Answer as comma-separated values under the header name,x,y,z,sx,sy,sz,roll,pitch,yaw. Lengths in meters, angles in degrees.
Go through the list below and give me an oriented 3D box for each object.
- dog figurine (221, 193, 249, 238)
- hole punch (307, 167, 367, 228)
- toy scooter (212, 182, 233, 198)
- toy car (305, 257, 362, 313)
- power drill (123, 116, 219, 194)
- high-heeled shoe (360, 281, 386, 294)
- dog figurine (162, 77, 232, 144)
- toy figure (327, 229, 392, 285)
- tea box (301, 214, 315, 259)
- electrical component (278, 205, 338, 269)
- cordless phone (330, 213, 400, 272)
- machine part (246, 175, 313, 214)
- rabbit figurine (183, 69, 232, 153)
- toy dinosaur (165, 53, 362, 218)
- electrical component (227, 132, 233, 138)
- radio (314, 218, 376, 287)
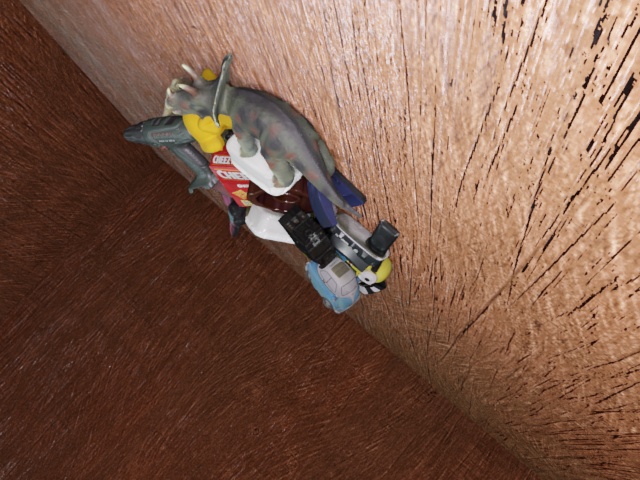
name,x,y,z,sx,sy,sz,roll,pitch,yaw
dog figurine,-0.242,-0.112,1.648,0.191,0.108,0.219,79,180,-75
hole punch,0.016,-0.087,1.084,0.115,0.092,0.142,47,174,-6
toy scooter,-0.256,-0.164,1.498,0.135,0.075,0.184,32,-172,11
toy car,0.043,0.096,1.372,0.161,0.109,0.103,53,149,9
power drill,-0.347,-0.214,1.315,0.232,0.086,0.207,-6,129,35
high-heeled shoe,0.101,0.062,1.535,0.145,0.086,0.248,3,136,26
dog figurine,-0.267,-0.300,1.304,0.191,0.121,0.172,26,171,11
toy figure,0.098,0.030,1.312,0.180,0.089,0.082,50,-175,5
tea box,-0.022,-0.008,1.575,0.068,0.098,0.169,35,167,33
electrical component,-0.032,-0.012,1.201,0.134,0.058,0.114,41,167,41
cordless phone,0.096,-0.018,1.159,0.147,0.089,0.184,42,160,7
machine part,-0.072,-0.107,1.204,0.179,0.056,0.179,7,165,2
rabbit figurine,-0.215,-0.282,1.154,0.173,0.122,0.162,10,141,47
toy dinosaur,-0.084,-0.193,0.944,0.405,0.131,0.192,32,169,19
electrical component,-0.170,-0.226,1.284,0.102,0.078,0.045,74,174,-63
radio,0.070,0.027,1.421,0.229,0.073,0.131,43,171,-8
